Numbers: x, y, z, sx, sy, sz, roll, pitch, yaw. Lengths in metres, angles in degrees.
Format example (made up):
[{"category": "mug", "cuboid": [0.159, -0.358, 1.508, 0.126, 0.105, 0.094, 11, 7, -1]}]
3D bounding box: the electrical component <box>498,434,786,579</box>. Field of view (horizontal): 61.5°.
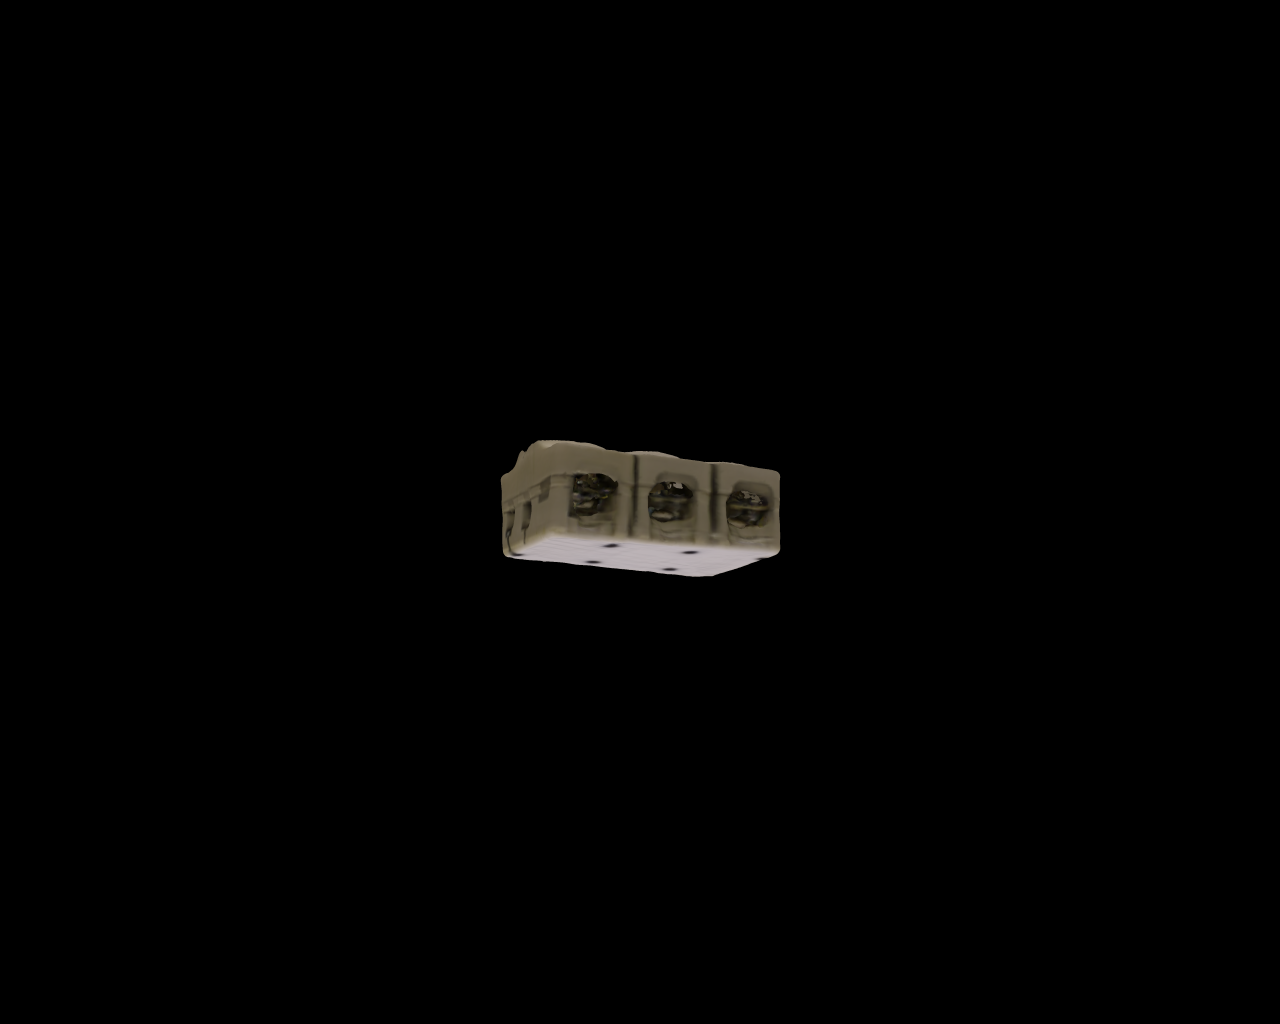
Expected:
[{"category": "electrical component", "cuboid": [0.001, -0.003, 0.650, 0.150, 0.062, 0.089, 7, -15, -26]}]
